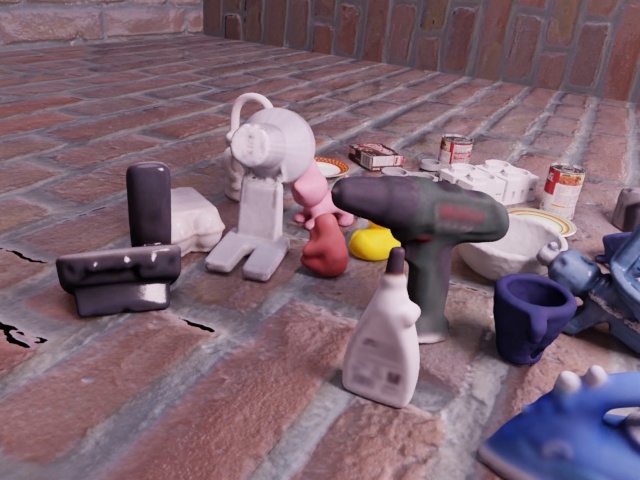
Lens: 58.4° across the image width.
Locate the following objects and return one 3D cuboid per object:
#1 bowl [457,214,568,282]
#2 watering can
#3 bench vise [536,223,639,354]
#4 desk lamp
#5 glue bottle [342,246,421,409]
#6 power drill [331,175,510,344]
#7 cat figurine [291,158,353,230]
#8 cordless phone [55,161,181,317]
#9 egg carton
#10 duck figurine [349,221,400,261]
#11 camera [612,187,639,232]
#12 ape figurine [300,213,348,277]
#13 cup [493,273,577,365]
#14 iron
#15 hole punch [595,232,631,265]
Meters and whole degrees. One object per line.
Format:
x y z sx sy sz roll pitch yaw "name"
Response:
0.282 0.020 0.873 0.167 0.075 0.167 5 25 -2 "bowl"
-0.124 -0.178 1.070 0.101 0.194 0.173 7 25 4 "watering can"
0.373 0.034 0.693 0.207 0.220 0.122 14 27 18 "bench vise"
-0.085 -0.081 0.849 0.117 0.214 0.203 9 26 8 "desk lamp"
0.068 0.085 0.577 0.078 0.173 0.037 16 27 21 "glue bottle"
0.112 0.021 0.680 0.230 0.208 0.075 -6 27 -22 "power drill"
-0.001 -0.081 0.980 0.128 0.118 0.067 -11 30 -31 "cat figurine"
-0.244 -0.008 0.697 0.148 0.185 0.094 -7 28 -25 "cordless phone"
-0.220 -0.031 0.886 0.107 0.069 0.149 -12 30 -33 "egg carton"
0.091 -0.021 0.909 0.077 0.086 0.105 23 31 33 "duck figurine"
0.651 -0.050 1.067 0.143 0.101 0.136 3 25 -5 "camera"
0.008 0.003 0.834 0.078 0.092 0.075 -13 31 -34 "ape figurine"
0.241 0.105 0.664 0.091 0.095 0.118 10 26 10 "cup"
0.277 0.166 0.487 0.258 0.141 0.119 11 26 11 "iron"
0.521 0.010 0.924 0.109 0.091 0.101 -1 26 -14 "hole punch"
